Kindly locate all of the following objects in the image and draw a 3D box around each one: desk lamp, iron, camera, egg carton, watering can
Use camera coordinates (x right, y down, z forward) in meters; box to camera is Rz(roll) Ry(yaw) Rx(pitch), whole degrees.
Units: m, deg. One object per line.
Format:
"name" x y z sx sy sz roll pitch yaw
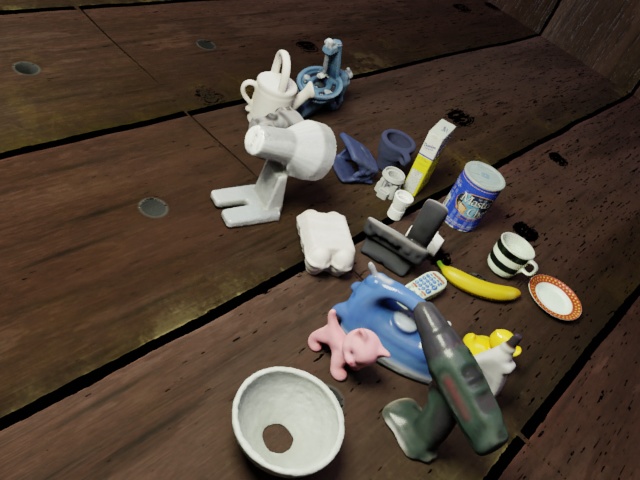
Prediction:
"desk lamp" -0.089 -0.140 1.139 0.204 0.213 0.117 -12 53 -34
"iron" 0.157 0.148 1.012 0.258 0.141 0.119 33 42 10
"camera" -0.077 -0.237 1.332 0.143 0.101 0.136 -18 56 -37
"egg carton" 0.011 0.004 1.147 0.107 0.069 0.150 4 45 -21
"watering can" -0.099 -0.365 1.383 0.173 0.194 0.100 -15 54 -36

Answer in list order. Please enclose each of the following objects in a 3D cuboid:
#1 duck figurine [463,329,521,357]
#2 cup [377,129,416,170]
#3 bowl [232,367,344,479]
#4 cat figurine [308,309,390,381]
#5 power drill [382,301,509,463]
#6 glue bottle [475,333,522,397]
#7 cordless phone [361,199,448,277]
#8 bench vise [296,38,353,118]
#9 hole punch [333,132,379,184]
"duck figurine" 0.328 0.200 1.082 0.104 0.086 0.077 28 41 4
"cup" 0.186 -0.206 1.429 0.092 0.095 0.117 1 47 -25
"bowl" -0.052 0.274 0.833 0.168 0.074 0.167 13 42 -12
"cat figurine" 0.051 0.171 0.957 0.067 0.117 0.127 -22 59 -40
"power drill" 0.178 0.238 0.879 0.076 0.208 0.229 -12 53 -34
"glue bottle" 0.299 0.215 0.986 0.078 0.173 0.037 42 44 20
"cordless phone" 0.174 -0.031 1.173 0.147 0.185 0.094 29 41 5
"bench vise" 0.017 -0.440 1.496 0.121 0.219 0.208 27 41 3
"hole punch" 0.089 -0.199 1.379 0.101 0.091 0.108 -2 47 -27
